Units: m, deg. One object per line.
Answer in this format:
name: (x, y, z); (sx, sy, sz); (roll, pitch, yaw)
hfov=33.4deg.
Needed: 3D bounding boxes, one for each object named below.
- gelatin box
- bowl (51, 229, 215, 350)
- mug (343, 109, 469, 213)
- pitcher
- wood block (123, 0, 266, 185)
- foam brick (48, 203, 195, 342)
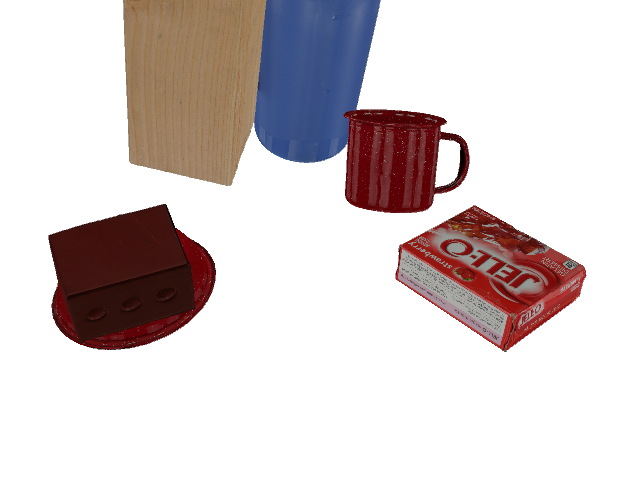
gelatin box: (0.102, 0.020, 0.645); (0.073, 0.030, 0.089); (-27, 46, -37)
bowl: (-0.183, 0.027, 1.009); (0.162, 0.055, 0.162); (-7, 41, 6)
mug: (0.077, -0.072, 0.969); (0.117, 0.081, 0.093); (2, 14, -4)
pitcher: (-0.020, -0.199, 1.099); (0.149, 0.243, 0.144); (30, 51, 19)
wood block: (-0.097, -0.150, 0.833); (0.091, 0.090, 0.206); (14, -39, 3)
foam brick: (-0.124, 0.020, 0.664); (0.078, 0.051, 0.053); (-16, -32, -13)
